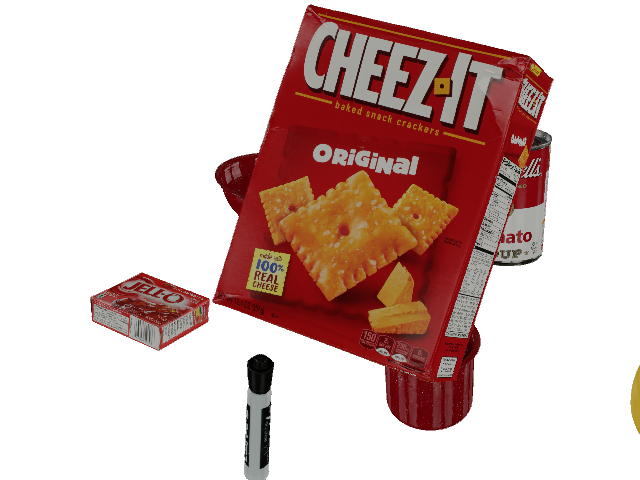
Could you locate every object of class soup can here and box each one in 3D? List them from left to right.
[{"bbox_3d":[0.154,-0.038,0.886,0.068,0.102,0.068,0,21,0],"label":"soup can"}]

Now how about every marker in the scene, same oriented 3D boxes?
[{"bbox_3d":[-0.045,0.129,0.775,0.020,0.121,0.020,3,37,-2],"label":"marker"}]

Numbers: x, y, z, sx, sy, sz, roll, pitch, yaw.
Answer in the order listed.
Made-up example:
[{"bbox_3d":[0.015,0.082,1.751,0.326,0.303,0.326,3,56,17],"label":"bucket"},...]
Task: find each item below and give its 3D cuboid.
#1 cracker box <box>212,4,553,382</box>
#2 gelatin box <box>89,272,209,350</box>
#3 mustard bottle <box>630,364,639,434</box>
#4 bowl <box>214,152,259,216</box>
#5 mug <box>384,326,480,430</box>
[{"bbox_3d":[0.039,-0.032,0.709,0.164,0.214,0.072,18,2,24],"label":"cracker box"},{"bbox_3d":[-0.163,0.065,1.019,0.089,0.030,0.073,19,28,29],"label":"gelatin box"},{"bbox_3d":[0.222,0.099,0.574,0.096,0.058,0.191,-5,36,-2],"label":"mustard bottle"},{"bbox_3d":[-0.049,-0.053,1.299,0.162,0.055,0.162,4,26,-2],"label":"bowl"},{"bbox_3d":[0.103,0.114,1.001,0.093,0.081,0.117,3,37,11],"label":"mug"}]
